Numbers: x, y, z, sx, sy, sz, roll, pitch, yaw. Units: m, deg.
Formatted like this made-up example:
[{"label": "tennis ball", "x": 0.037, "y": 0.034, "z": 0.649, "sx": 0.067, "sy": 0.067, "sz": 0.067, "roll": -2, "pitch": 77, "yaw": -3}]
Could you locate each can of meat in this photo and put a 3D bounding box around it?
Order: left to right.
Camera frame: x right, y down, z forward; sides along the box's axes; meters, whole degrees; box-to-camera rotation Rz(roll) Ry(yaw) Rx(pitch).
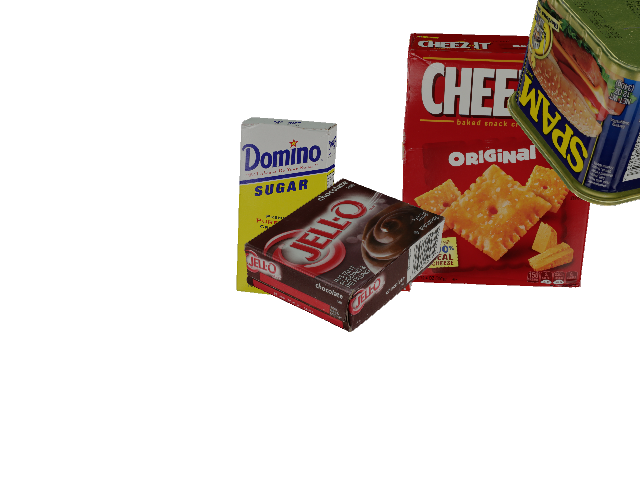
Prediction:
[{"label": "can of meat", "x": 0.147, "y": -0.084, "z": 0.560, "sx": 0.057, "sy": 0.084, "sz": 0.102, "roll": -13, "pitch": 48, "yaw": -17}]

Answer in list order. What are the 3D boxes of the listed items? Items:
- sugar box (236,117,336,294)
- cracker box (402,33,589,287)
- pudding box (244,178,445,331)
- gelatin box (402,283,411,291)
[{"label": "sugar box", "x": -0.035, "y": -0.033, "z": 1.082, "sx": 0.093, "sy": 0.176, "sz": 0.048, "roll": 5, "pitch": 16, "yaw": 12}, {"label": "cracker box", "x": 0.154, "y": -0.067, "z": 0.933, "sx": 0.164, "sy": 0.214, "sz": 0.072, "roll": 3, "pitch": 24, "yaw": 5}, {"label": "pudding box", "x": 0.017, "y": 0.007, "z": 0.726, "sx": 0.090, "sy": 0.039, "sz": 0.113, "roll": 24, "pitch": 39, "yaw": 30}, {"label": "gelatin box", "x": 0.071, "y": 0.018, "z": 1.291, "sx": 0.073, "sy": 0.089, "sz": 0.030, "roll": 1, "pitch": 30, "yaw": 17}]
